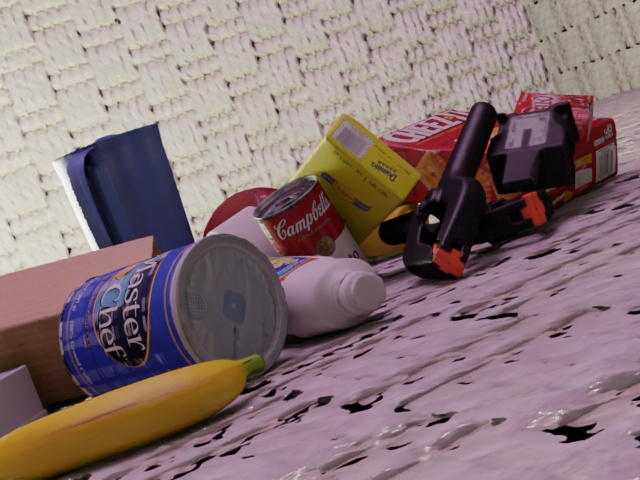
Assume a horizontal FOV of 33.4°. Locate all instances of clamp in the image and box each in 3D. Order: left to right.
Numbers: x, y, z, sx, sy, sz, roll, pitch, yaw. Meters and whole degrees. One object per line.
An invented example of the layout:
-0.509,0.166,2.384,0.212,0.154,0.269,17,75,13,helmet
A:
0.109,-0.033,0.912,0.165,0.036,0.210,-56,12,16,clamp
0.163,-0.019,0.951,0.120,0.039,0.172,-29,4,-24,clamp

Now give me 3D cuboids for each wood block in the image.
-0.229,0.079,0.917,0.206,0.090,0.091,-15,33,3,wood block

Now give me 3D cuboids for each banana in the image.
-0.127,0.115,0.652,0.198,0.037,0.069,-19,-14,0,banana

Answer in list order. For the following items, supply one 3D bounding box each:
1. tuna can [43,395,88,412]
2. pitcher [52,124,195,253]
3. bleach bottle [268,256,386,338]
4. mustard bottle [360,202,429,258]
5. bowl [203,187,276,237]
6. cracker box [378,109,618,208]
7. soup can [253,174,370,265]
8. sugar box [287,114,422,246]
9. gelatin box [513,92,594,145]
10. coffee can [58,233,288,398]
-0.234,0.130,0.991,0.086,0.034,0.086,-21,4,1,tuna can
-0.219,-0.007,1.271,0.149,0.243,0.145,-23,4,-31,pitcher
-0.022,0.045,0.865,0.102,0.068,0.251,-22,6,-30,bleach bottle
0.064,-0.010,1.195,0.096,0.058,0.192,-23,4,-27,mustard bottle
-0.090,-0.006,1.285,0.162,0.055,0.162,-27,43,29,bowl
0.182,-0.088,1.133,0.214,0.072,0.163,10,24,41,cracker box
-0.006,0.001,0.969,0.068,0.102,0.068,-29,18,10,soup can
0.012,-0.036,1.013,0.048,0.093,0.176,-51,2,-39,sugar box
0.227,-0.120,1.041,0.073,0.030,0.089,5,23,16,gelatin box
-0.107,0.061,0.773,0.141,0.103,0.102,-18,5,41,coffee can
